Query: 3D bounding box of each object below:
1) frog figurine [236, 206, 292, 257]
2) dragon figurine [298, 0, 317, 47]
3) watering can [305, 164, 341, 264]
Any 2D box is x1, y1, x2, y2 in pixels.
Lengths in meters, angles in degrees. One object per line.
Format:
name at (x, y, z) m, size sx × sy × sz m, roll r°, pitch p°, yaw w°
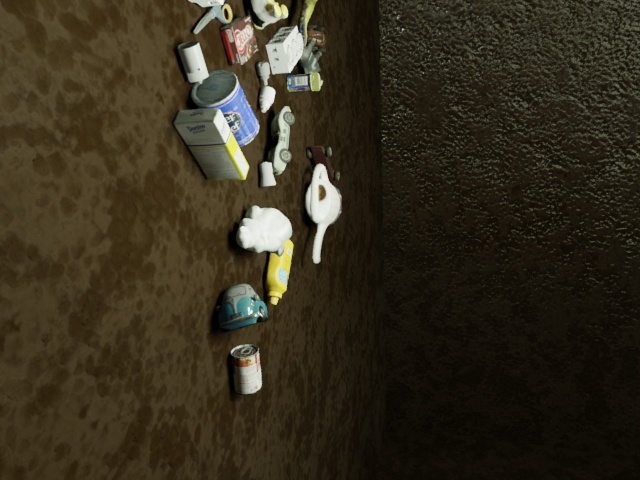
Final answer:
frog figurine at (-0.149, -0.028, 1.299) m, size 0.139 × 0.122 × 0.158 m, roll 61°, pitch 16°, yaw 23°
dragon figurine at (-0.037, -0.813, 1.702) m, size 0.243 × 0.122 × 0.410 m, roll -12°, pitch 106°, yaw -82°
watering can at (0.006, -0.092, 1.829) m, size 0.224 × 0.104 × 0.349 m, roll 12°, pitch 78°, yaw -74°
